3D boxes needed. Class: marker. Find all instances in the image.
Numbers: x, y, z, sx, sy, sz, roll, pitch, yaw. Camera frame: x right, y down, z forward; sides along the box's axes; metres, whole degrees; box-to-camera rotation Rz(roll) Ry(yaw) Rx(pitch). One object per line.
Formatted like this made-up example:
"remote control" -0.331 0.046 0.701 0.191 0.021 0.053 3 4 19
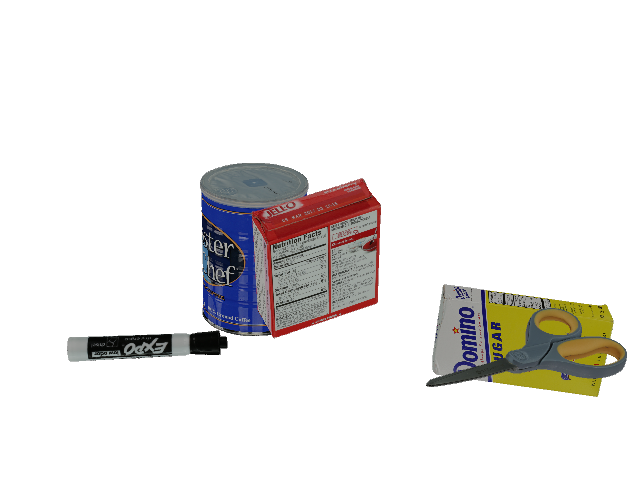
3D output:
"marker" -0.132 0.081 0.819 0.121 0.020 0.020 -2 0 -2

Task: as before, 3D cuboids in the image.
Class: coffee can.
"coffee can" -0.065 0.007 1.036 0.103 0.140 0.103 1 24 -1

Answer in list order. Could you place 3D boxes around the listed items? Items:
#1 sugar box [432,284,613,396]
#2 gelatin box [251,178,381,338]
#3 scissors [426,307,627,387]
"sugar box" 0.210 0.106 1.125 0.176 0.093 0.048 6 21 3
"gelatin box" -0.002 0.011 0.646 0.073 0.089 0.030 -18 47 -16
"scissors" 0.163 0.089 0.895 0.201 0.016 0.096 1 31 -21
